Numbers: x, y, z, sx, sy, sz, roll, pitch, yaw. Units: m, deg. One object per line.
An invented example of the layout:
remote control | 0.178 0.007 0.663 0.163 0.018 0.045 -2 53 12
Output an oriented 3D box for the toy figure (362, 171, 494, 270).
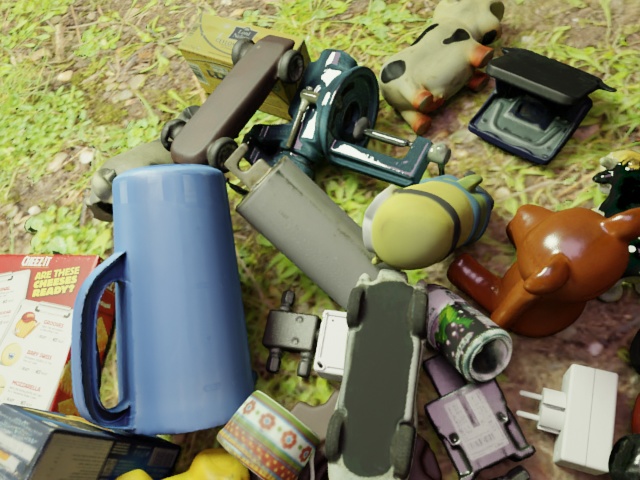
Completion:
toy figure | 0.117 -0.023 0.529 0.089 0.180 0.082 -1 98 45

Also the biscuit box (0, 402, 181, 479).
biscuit box | -0.205 0.196 0.480 0.063 0.202 0.059 13 70 21

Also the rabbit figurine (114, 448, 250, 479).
rabbit figurine | -0.106 0.285 0.433 0.173 0.122 0.162 30 114 53

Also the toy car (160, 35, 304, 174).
toy car | -0.094 -0.155 0.612 0.089 0.053 0.202 21 66 29

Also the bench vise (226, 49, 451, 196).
bench vise | 0.028 -0.108 0.626 0.241 0.128 0.223 22 76 27

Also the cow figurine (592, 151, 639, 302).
cow figurine | 0.304 -0.030 0.527 0.068 0.098 0.167 -1 64 20

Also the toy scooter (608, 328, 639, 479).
toy scooter | 0.321 0.154 0.441 0.135 0.075 0.184 30 62 5

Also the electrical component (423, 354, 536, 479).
electrical component | 0.137 0.157 0.503 0.075 0.047 0.119 -22 62 2

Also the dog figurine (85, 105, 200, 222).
dog figurine | -0.190 -0.103 0.652 0.121 0.172 0.190 10 74 7

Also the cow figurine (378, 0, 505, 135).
cow figurine | 0.155 -0.239 0.681 0.195 0.085 0.127 -40 68 -7

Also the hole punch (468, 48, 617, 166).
hole punch | 0.248 -0.158 0.623 0.142 0.092 0.116 31 45 28

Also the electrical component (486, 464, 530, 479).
electrical component | 0.148 0.248 0.455 0.102 0.045 0.078 -25 62 1

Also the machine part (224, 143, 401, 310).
machine part | -0.001 -0.002 0.554 0.243 0.079 0.079 42 77 -11

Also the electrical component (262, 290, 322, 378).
electrical component | -0.028 0.101 0.587 0.063 0.021 0.094 3 64 15

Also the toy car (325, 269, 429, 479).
toy car | 0.053 0.121 0.475 0.074 0.056 0.202 5 66 15

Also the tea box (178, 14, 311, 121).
tea box | -0.094 -0.234 0.730 0.170 0.098 0.068 23 72 21

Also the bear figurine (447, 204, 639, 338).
bear figurine | 0.191 0.015 0.477 0.120 0.195 0.132 -36 60 -1

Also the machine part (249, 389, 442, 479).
machine part | 0.022 0.228 0.492 0.179 0.056 0.179 -6 62 11
